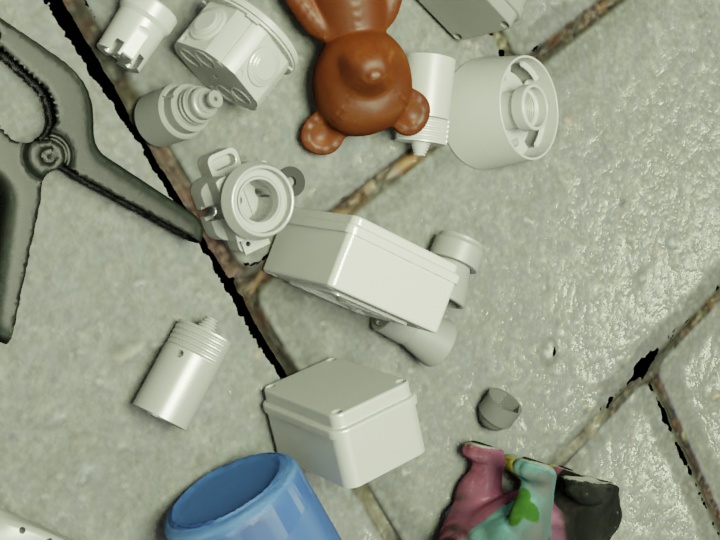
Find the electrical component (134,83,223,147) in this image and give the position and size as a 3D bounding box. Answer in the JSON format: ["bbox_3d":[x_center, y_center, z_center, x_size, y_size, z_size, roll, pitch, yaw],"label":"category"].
[{"bbox_3d":[-0.125,-0.111,0.754,0.040,0.078,0.040,8,78,-44],"label":"electrical component"}]

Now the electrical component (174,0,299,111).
[{"bbox_3d":[-0.088,-0.157,0.771,0.080,0.080,0.051,42,76,-28],"label":"electrical component"}]

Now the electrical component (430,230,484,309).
[{"bbox_3d":[0.077,0.000,0.912,0.045,0.045,0.055,29,77,-32],"label":"electrical component"}]

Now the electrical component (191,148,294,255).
[{"bbox_3d":[-0.085,-0.051,0.794,0.058,0.057,0.078,-28,108,-29],"label":"electrical component"}]

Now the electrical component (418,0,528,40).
[{"bbox_3d":[0.081,-0.248,0.879,0.113,0.078,0.057,39,69,-29],"label":"electrical component"}]

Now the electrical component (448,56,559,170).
[{"bbox_3d":[0.126,-0.138,0.939,0.099,0.064,0.099,1,89,-47],"label":"electrical component"}]

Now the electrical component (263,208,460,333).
[{"bbox_3d":[0.000,0.000,0.823,0.109,0.109,0.056,25,83,-32],"label":"electrical component"}]

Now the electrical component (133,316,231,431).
[{"bbox_3d":[-0.127,0.071,0.782,0.043,0.043,0.081,35,74,-30],"label":"electrical component"}]

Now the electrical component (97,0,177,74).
[{"bbox_3d":[-0.156,-0.166,0.749,0.040,0.040,0.046,36,80,-30],"label":"electrical component"}]

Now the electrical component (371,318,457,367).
[{"bbox_3d":[0.042,0.048,0.896,0.065,0.044,0.044,31,76,-26],"label":"electrical component"}]

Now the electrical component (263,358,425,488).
[{"bbox_3d":[-0.014,0.113,0.819,0.078,0.113,0.057,-22,108,-31],"label":"electrical component"}]

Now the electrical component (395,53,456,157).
[{"bbox_3d":[0.053,-0.134,0.888,0.043,0.043,0.081,6,90,-34],"label":"electrical component"}]

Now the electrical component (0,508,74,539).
[{"bbox_3d":[-0.232,0.208,0.721,0.077,0.043,0.079,35,74,-30],"label":"electrical component"}]
